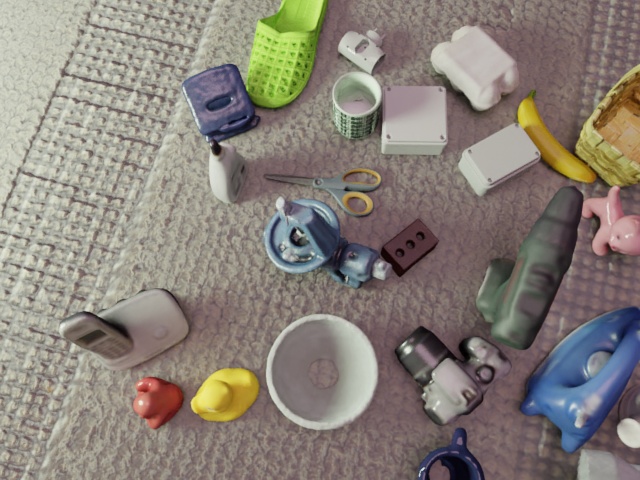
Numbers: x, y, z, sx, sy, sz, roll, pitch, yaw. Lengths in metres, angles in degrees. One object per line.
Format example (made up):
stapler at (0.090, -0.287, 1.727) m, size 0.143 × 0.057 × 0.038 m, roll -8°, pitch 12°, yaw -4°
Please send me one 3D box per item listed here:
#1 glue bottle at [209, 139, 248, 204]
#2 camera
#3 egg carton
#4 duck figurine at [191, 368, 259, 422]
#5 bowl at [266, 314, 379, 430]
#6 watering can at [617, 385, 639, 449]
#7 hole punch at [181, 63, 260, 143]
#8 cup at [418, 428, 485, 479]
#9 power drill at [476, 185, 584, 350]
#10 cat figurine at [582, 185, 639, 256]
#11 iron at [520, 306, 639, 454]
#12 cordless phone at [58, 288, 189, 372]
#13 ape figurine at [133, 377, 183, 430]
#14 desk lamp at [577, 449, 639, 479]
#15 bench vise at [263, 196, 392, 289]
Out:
glue bottle at (-0.152, -0.119, 0.908) m, size 0.037 × 0.173 × 0.078 m, roll 19°, pitch 76°, yaw 7°
camera at (0.191, 0.186, 0.857) m, size 0.143 × 0.101 × 0.136 m, roll -40°, pitch 78°, yaw -9°
egg carton at (0.273, -0.302, 1.005) m, size 0.107 × 0.069 × 0.150 m, roll -40°, pitch 78°, yaw -9°
duck figurine at (-0.144, 0.231, 0.857) m, size 0.104 × 0.086 × 0.077 m, roll -24°, pitch 75°, yaw -5°
bowl at (0.004, 0.200, 0.869) m, size 0.167 × 0.075 × 0.167 m, roll 0°, pitch 75°, yaw 1°
watering can at (0.498, 0.251, 0.786) m, size 0.173 × 0.194 × 0.101 m, roll -32°, pitch 76°, yaw -7°
hole punch at (-0.169, -0.234, 0.982) m, size 0.108 × 0.091 × 0.101 m, roll -23°, pitch 75°, yaw -5°
cup at (0.183, 0.327, 0.821) m, size 0.091 × 0.095 × 0.118 m, roll 14°, pitch 75°, yaw 5°
power drill at (0.299, 0.051, 0.836) m, size 0.075 × 0.208 × 0.230 m, roll 22°, pitch 76°, yaw 7°
cat figurine at (0.478, -0.025, 0.901) m, size 0.067 × 0.118 × 0.128 m, roll -13°, pitch 75°, yaw -2°
iron at (0.416, 0.181, 0.833) m, size 0.118 × 0.141 × 0.258 m, roll 41°, pitch 79°, yaw 11°
cordless phone at (-0.284, 0.123, 0.838) m, size 0.147 × 0.185 × 0.094 m, roll -30°, pitch 76°, yaw -7°
ape figurine at (-0.248, 0.242, 0.853) m, size 0.076 × 0.092 × 0.078 m, roll -3°, pitch 75°, yaw 0°
desk lamp at (0.415, 0.344, 0.751) m, size 0.203 × 0.213 × 0.118 m, roll 7°, pitch 75°, yaw 3°
bench vise at (0.009, -0.008, 0.851) m, size 0.207 × 0.220 × 0.121 m, roll 5°, pitch 75°, yaw 3°
